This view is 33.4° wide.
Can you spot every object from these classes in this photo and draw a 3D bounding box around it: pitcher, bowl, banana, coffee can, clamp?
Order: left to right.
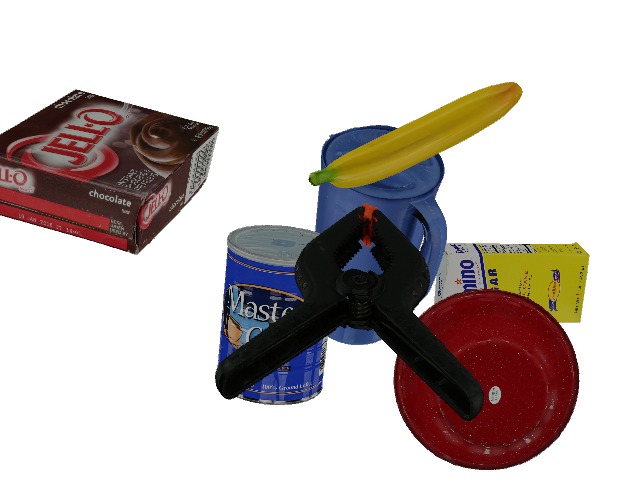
[{"bbox_3d":[-0.041,0.067,0.990,0.103,0.140,0.103,6,17,-2],"label":"coffee can"},{"bbox_3d":[0.035,0.045,0.721,0.164,0.036,0.209,9,35,9],"label":"clamp"},{"bbox_3d":[0.059,0.007,1.199,0.145,0.243,0.149,10,40,2],"label":"pitcher"},{"bbox_3d":[0.087,-0.087,0.944,0.198,0.037,0.069,-25,7,11],"label":"banana"},{"bbox_3d":[0.143,0.125,0.908,0.162,0.162,0.055,0,5,3],"label":"bowl"}]

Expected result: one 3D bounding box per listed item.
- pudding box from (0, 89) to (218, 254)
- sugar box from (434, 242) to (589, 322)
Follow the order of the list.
[{"bbox_3d":[-0.115,-0.040,0.564,0.090,0.039,0.113,16,24,8],"label":"pudding box"},{"bbox_3d":[0.229,0.052,1.289,0.176,0.093,0.048,-1,20,-9],"label":"sugar box"}]
